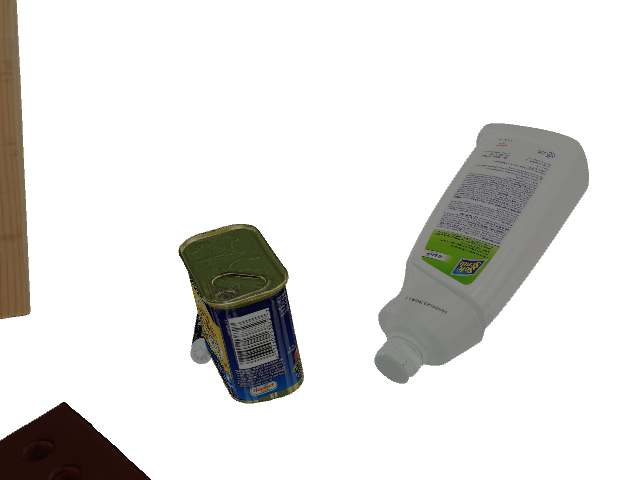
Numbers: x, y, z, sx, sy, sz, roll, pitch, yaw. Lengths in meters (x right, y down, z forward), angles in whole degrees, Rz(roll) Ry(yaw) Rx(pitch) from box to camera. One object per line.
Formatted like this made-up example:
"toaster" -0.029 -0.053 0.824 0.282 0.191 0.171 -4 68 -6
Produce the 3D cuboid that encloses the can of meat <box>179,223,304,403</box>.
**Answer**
"can of meat" -0.052 0.049 0.718 0.057 0.084 0.102 -17 29 -13

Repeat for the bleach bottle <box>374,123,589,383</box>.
"bleach bottle" 0.113 0.010 0.831 0.103 0.068 0.250 14 50 37

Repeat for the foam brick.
"foam brick" -0.111 0.123 0.482 0.052 0.051 0.078 -32 45 -33

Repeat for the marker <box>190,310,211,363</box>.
"marker" -0.106 0.078 0.981 0.020 0.020 0.121 0 20 -3

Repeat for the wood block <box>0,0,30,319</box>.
"wood block" -0.221 -0.061 0.602 0.090 0.206 0.090 -8 26 -26
